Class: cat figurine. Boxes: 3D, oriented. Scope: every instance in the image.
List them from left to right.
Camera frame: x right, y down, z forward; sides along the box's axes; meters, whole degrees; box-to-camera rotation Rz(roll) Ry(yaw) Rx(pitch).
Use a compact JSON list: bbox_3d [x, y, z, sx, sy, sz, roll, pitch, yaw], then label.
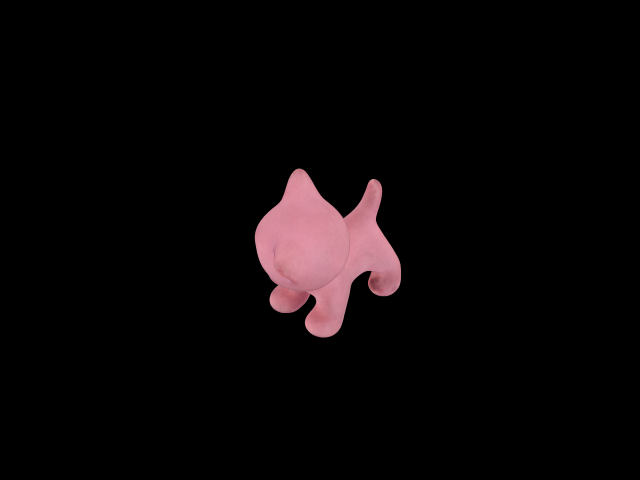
[{"bbox_3d":[0.004,0.001,0.400,0.067,0.118,0.128,29,46,33],"label":"cat figurine"}]
